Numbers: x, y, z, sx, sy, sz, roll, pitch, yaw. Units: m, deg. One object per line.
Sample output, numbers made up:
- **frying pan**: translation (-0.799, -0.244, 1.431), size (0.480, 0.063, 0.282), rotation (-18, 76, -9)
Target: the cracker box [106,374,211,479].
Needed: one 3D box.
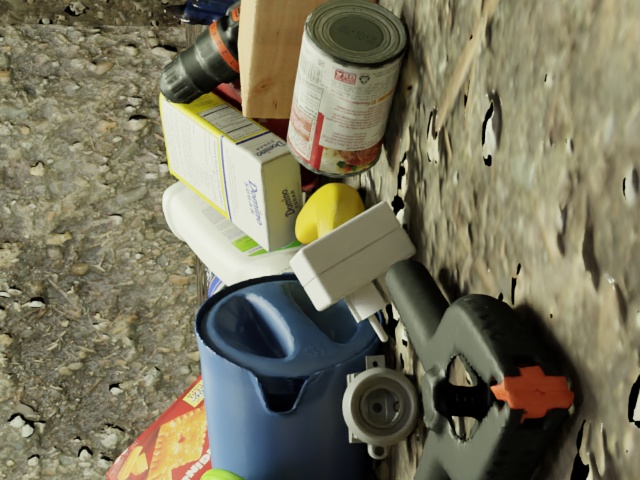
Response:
- **cracker box**: translation (-0.103, 0.222, 1.010), size (0.072, 0.164, 0.214), rotation (49, 170, -26)

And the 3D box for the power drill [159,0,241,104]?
- **power drill**: translation (-0.069, -0.218, 0.976), size (0.057, 0.185, 0.187), rotation (46, -156, -36)

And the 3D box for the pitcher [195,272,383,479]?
- **pitcher**: translation (-0.022, 0.152, 0.817), size (0.145, 0.149, 0.243), rotation (27, 127, 39)

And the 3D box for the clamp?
- **clamp**: translation (0.068, 0.088, 0.520), size (0.210, 0.036, 0.164), rotation (162, 106, -79)

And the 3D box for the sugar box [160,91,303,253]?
- **sugar box**: translation (-0.081, -0.070, 0.963), size (0.176, 0.048, 0.093), rotation (35, 140, 41)

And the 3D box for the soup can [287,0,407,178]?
- **soup can**: translation (0.017, -0.101, 0.713), size (0.102, 0.068, 0.068), rotation (101, 165, -49)

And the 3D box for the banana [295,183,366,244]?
- **banana**: translation (0.005, -0.013, 0.825), size (0.070, 0.037, 0.198), rotation (-55, 9, 6)

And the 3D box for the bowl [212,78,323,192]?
- **bowl**: translation (-0.058, -0.114, 1.003), size (0.162, 0.055, 0.162), rotation (42, 143, 42)

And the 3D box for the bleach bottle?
- **bleach bottle**: translation (-0.061, 0.012, 0.985), size (0.251, 0.102, 0.068), rotation (48, 159, 53)

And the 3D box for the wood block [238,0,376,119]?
- **wood block**: translation (-0.009, -0.193, 0.793), size (0.206, 0.090, 0.091), rotation (101, 165, -52)

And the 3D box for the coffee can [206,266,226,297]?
- **coffee can**: translation (-0.068, 0.032, 1.114), size (0.140, 0.102, 0.103), rotation (-104, 16, -54)
